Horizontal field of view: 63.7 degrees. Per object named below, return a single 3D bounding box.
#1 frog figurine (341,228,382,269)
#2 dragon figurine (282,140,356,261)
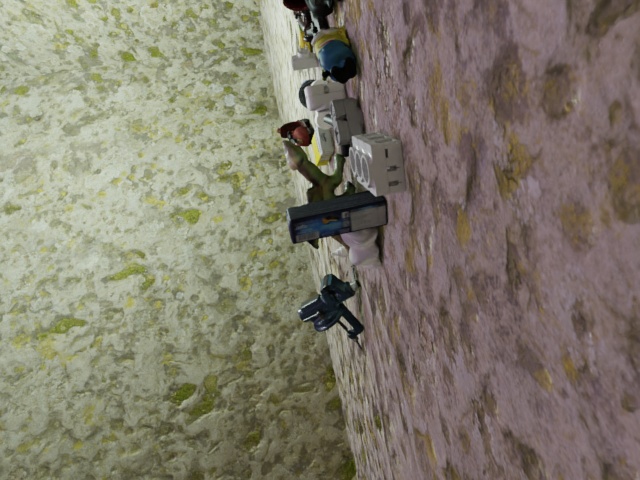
[{"bbox_3d":[0.097,-0.009,1.170,0.159,0.124,0.136,44,167,-6],"label":"frog figurine"},{"bbox_3d":[0.004,-0.064,1.272,0.247,0.121,0.405,-48,-57,-55],"label":"dragon figurine"}]
